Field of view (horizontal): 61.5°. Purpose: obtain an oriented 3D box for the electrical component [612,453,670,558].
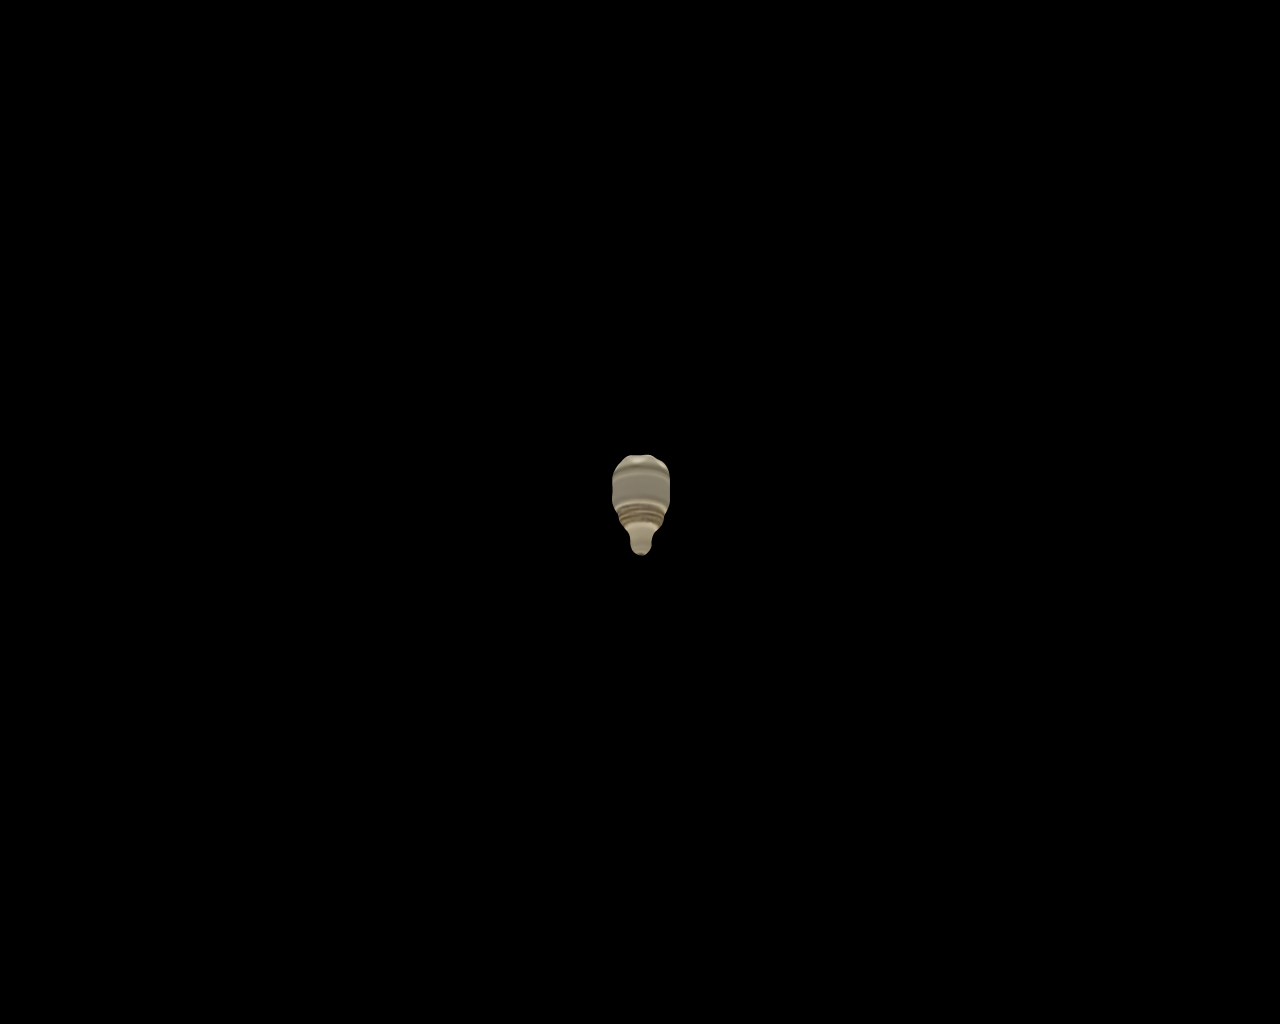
[{"bbox_3d":[0.001,-0.003,0.650,0.035,0.061,0.035,0,-22,0],"label":"electrical component"}]
